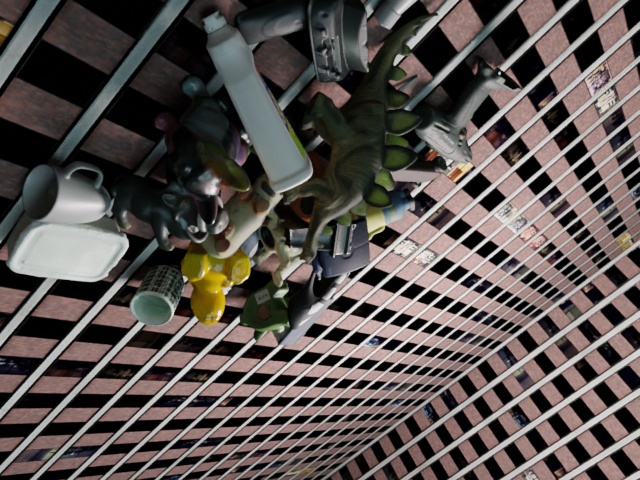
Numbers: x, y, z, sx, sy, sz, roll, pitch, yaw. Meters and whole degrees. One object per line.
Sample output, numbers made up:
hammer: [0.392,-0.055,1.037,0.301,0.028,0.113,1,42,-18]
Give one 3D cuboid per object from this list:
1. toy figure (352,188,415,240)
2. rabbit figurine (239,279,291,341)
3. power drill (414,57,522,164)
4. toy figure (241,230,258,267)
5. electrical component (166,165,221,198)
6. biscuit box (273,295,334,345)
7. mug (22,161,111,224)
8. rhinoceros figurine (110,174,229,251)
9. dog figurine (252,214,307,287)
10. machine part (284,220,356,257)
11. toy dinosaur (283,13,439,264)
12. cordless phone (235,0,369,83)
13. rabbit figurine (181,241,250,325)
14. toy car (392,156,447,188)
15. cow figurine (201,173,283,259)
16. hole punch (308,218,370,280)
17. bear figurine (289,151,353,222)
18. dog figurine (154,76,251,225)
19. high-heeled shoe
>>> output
toy figure: [0.123,-0.065,1.201,0.180,0.082,0.089,-25,136,-2]
rabbit figurine: [-0.110,0.182,1.310,0.159,0.121,0.170,-36,162,13]
power drill: [0.305,-0.259,1.103,0.232,0.086,0.207,12,135,-43]
toy figure: [-0.164,0.030,1.106,0.064,0.058,0.154,-29,150,-39]
electrical component: [-0.192,-0.102,0.902,0.119,0.075,0.047,-15,143,-28]
biscuit box: [-0.047,0.196,1.424,0.062,0.059,0.202,10,130,-44]
mug: [-0.366,-0.072,0.803,0.109,0.081,0.107,-47,157,13]
rhinoceros figurine: [-0.231,-0.049,0.829,0.073,0.190,0.112,-51,157,-55]
dog figurine: [-0.037,-0.012,1.139,0.190,0.121,0.172,-28,156,-31]
machine part: [-0.002,-0.003,1.034,0.139,0.039,0.084,3,120,-16]
toy dinosaur: [0.064,-0.174,0.913,0.198,0.105,0.471,16,100,-12]
cordless phone: [-0.024,-0.294,0.797,0.184,0.089,0.146,-16,146,-3]
rabbit figurine: [-0.220,0.075,1.036,0.122,0.163,0.173,-4,113,-28]
toy car: [0.186,-0.151,1.148,0.202,0.053,0.089,-3,162,-41]
cow figurine: [-0.131,-0.045,0.954,0.195,0.085,0.127,-48,178,-21]
hole punch: [0.041,0.012,1.111,0.116,0.092,0.142,-33,127,-43]
bear figurine: [0.024,-0.104,1.056,0.120,0.132,0.196,-35,174,39]
dog figurine: [-0.151,-0.117,0.783,0.108,0.219,0.191,-38,146,17]
high-heeled shoe: [0.001,0.127,1.268,0.248,0.086,0.145,-4,113,-66]
